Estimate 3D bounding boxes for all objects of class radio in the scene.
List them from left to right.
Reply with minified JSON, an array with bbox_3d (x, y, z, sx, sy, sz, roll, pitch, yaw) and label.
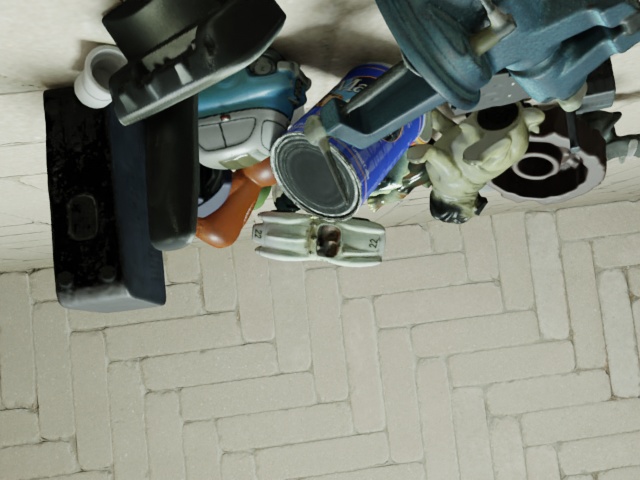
[{"bbox_3d":[-0.224,-0.040,0.567,0.073,0.229,0.131,-9,173,0],"label":"radio"}]

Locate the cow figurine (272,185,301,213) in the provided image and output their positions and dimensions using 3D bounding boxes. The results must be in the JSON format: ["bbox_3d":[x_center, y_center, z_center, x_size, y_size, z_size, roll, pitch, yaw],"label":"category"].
[{"bbox_3d":[-0.044,-0.096,1.000,0.068,0.098,0.167,2,173,-21],"label":"cow figurine"}]

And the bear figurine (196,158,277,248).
[{"bbox_3d":[-0.128,-0.091,0.779,0.132,0.196,0.120,33,-178,21],"label":"bear figurine"}]

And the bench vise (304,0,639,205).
[{"bbox_3d":[0.094,-0.132,0.402,0.241,0.129,0.223,-31,155,34],"label":"bench vise"}]

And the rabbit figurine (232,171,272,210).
[{"bbox_3d":[-0.151,-0.077,0.907,0.170,0.121,0.159,-5,-177,24],"label":"rabbit figurine"}]

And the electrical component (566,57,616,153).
[{"bbox_3d":[0.274,-0.153,0.550,0.048,0.119,0.075,-8,173,26],"label":"electrical component"}]

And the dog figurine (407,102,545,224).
[{"bbox_3d":[0.216,-0.097,0.717,0.173,0.121,0.190,6,153,35],"label":"dog figurine"}]

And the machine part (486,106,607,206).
[{"bbox_3d":[0.309,-0.117,0.764,0.179,0.056,0.179,16,156,7],"label":"machine part"}]

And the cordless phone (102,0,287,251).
[{"bbox_3d":[-0.094,-0.088,0.400,0.147,0.184,0.088,-9,171,37],"label":"cordless phone"}]

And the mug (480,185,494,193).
[{"bbox_3d":[0.242,-0.132,0.877,0.081,0.107,0.109,-10,171,37],"label":"mug"}]

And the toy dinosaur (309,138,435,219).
[{"bbox_3d":[0.117,-0.121,0.840,0.405,0.131,0.192,-12,179,-44],"label":"toy dinosaur"}]

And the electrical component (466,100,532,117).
[{"bbox_3d":[0.255,-0.185,0.751,0.094,0.021,0.063,-6,175,-2],"label":"electrical component"}]

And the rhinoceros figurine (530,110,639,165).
[{"bbox_3d":[0.388,-0.153,0.814,0.190,0.112,0.073,0,175,13],"label":"rhinoceros figurine"}]

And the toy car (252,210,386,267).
[{"bbox_3d":[-0.002,-0.002,0.808,0.202,0.073,0.056,5,-168,-2],"label":"toy car"}]

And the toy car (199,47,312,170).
[{"bbox_3d":[-0.088,-0.121,0.532,0.162,0.103,0.109,-6,177,11],"label":"toy car"}]

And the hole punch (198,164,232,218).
[{"bbox_3d":[-0.155,-0.093,0.671,0.092,0.142,0.115,-10,165,-7],"label":"hole punch"}]

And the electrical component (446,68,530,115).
[{"bbox_3d":[0.170,-0.173,0.542,0.134,0.058,0.115,-8,174,16],"label":"electrical component"}]
